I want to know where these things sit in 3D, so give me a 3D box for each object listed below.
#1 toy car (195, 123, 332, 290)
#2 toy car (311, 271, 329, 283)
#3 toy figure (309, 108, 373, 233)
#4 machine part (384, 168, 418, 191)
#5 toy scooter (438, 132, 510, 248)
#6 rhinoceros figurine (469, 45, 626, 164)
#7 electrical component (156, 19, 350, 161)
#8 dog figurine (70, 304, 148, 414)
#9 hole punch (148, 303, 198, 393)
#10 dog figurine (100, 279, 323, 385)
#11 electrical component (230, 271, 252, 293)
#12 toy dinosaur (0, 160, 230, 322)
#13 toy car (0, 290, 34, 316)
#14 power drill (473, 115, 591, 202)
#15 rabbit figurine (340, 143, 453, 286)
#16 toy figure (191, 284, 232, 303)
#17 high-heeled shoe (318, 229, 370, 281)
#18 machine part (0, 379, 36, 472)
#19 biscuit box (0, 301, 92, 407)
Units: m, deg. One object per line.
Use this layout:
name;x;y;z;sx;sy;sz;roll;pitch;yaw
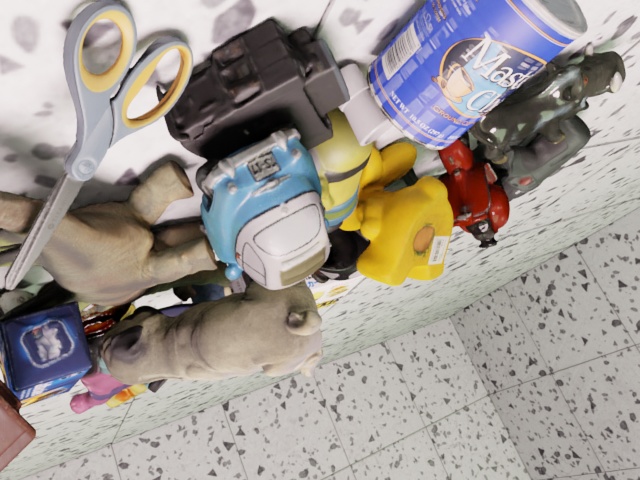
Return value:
toy car;-0.035;-0.015;0.442;0.109;0.103;0.161;-30;165;-16
toy car;-0.022;0.028;0.870;0.202;0.053;0.089;4;137;-49
toy figure;0.008;-0.072;0.576;0.089;0.082;0.180;-40;159;-15
machine part;0.075;-0.059;0.768;0.139;0.039;0.084;-29;157;20
toy scooter;0.198;-0.049;0.697;0.075;0.135;0.183;-18;135;27
rhinoceros figurine;0.272;-0.170;0.658;0.190;0.073;0.112;-23;152;4
electrical component;-0.045;-0.109;0.435;0.134;0.058;0.115;-26;164;9
dog figurine;-0.318;0.187;0.866;0.219;0.108;0.191;-39;157;32
hole punch;-0.195;0.118;0.689;0.116;0.092;0.142;-44;179;-14
dog figurine;-0.107;0.095;0.513;0.190;0.121;0.172;-11;163;-23
electrical component;-0.143;0.089;0.860;0.119;0.075;0.047;-27;163;18
toy dinosaur;-0.202;0.014;0.508;0.199;0.105;0.471;-22;163;-5
toy car;-0.409;0.121;0.604;0.202;0.073;0.056;-26;161;6
power drill;0.299;-0.106;0.854;0.207;0.086;0.232;-6;154;-36
rabbit figurine;0.068;-0.038;0.664;0.122;0.173;0.162;-12;115;-35
toy figure;-0.149;0.118;0.795;0.058;0.154;0.064;-3;151;-45
high-heeled shoe;-0.001;-0.002;0.711;0.249;0.086;0.145;-5;160;-9
machine part;-0.298;0.076;0.357;0.087;0.201;0.201;-46;131;-31
biscuit box;-0.266;0.116;0.510;0.063;0.059;0.202;-13;167;-34
